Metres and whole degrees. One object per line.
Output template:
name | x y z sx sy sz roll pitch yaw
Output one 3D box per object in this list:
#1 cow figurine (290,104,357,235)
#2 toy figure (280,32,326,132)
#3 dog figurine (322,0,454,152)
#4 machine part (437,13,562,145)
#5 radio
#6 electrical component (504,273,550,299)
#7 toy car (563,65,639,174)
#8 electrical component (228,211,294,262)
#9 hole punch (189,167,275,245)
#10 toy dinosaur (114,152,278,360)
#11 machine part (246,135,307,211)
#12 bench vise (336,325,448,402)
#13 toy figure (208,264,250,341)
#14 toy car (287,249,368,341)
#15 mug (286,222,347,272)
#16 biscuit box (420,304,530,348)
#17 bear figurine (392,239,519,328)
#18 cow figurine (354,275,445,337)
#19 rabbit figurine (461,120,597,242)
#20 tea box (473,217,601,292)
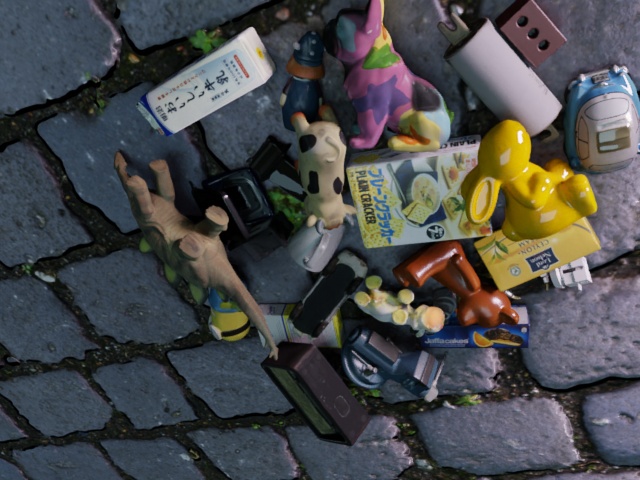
cow figurine | 0.007 -0.097 0.849 0.085 0.127 0.194 -13 140 -12
toy figure | -0.026 -0.243 0.825 0.058 0.064 0.154 36 129 35
dog figurine | 0.101 -0.242 0.770 0.192 0.108 0.219 4 122 11
machine part | 0.259 -0.225 0.761 0.243 0.079 0.079 42 122 -15
radio | -0.006 0.312 1.094 0.131 0.073 0.229 -13 117 53
electrical component | 0.357 0.061 0.953 0.102 0.045 0.078 -23 118 25
toy car | 0.408 -0.156 0.761 0.109 0.103 0.161 -9 123 17
electrical component | -0.113 0.001 0.999 0.119 0.075 0.047 -29 113 23
hole punch | -0.157 -0.065 0.969 0.116 0.092 0.142 6 134 45
toy dinosaur | -0.224 0.020 0.954 0.471 0.105 0.198 47 147 12
machine part | -0.055 -0.114 0.932 0.139 0.039 0.084 41 117 -14
bench vise | 0.122 0.263 1.105 0.223 0.129 0.240 28 146 -19
toy figure | -0.184 0.133 1.101 0.089 0.082 0.180 12 122 2
toy car | 0.013 0.108 1.029 0.073 0.056 0.201 38 108 4
mug | -0.002 -0.003 0.958 0.081 0.109 0.107 33 111 -7
biscuit box | 0.292 0.166 1.029 0.203 0.059 0.062 -3 123 15
bear figurine | 0.239 0.092 0.937 0.132 0.120 0.196 -35 92 -7
cow figurine | 0.151 0.135 1.007 0.168 0.068 0.098 24 161 20
rabbit figurine | 0.279 -0.089 0.769 0.162 0.122 0.173 -28 117 25
tea box | 0.354 0.004 0.882 0.170 0.068 0.098 -31 86 26
